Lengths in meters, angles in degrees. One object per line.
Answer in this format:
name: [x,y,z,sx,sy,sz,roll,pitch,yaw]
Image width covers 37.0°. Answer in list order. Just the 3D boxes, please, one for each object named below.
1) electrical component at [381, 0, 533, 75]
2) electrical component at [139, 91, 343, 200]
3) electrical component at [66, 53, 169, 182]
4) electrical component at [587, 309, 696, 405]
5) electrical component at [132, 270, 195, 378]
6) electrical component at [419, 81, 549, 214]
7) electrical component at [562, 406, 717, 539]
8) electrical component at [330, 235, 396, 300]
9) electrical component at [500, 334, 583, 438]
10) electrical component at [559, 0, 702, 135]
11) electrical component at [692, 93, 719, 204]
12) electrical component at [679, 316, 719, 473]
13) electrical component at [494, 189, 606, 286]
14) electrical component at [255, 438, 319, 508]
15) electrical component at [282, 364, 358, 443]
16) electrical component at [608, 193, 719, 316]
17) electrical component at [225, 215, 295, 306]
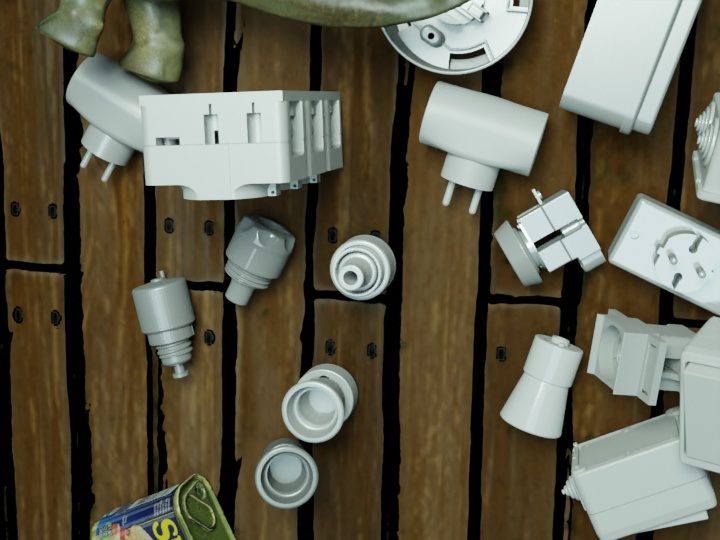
electrical component: [0.063,-0.176,0.696,0.099,0.064,0.099,2,100,12]
electrical component: [-0.071,-0.083,0.697,0.089,0.150,0.061,0,99,12]
electrical component: [-0.174,-0.102,0.771,0.077,0.043,0.079,33,105,5]
electrical component: [0.191,0.057,0.710,0.064,0.081,0.042,6,102,-12]
electrical component: [-0.141,0.040,0.791,0.040,0.040,0.078,-11,98,14]
electrical component: [0.078,-0.078,0.722,0.077,0.043,0.079,18,104,8]
electrical component: [0.186,0.143,0.729,0.096,0.062,0.061,-23,94,15]
electrical component: [0.000,0.000,0.742,0.043,0.062,0.043,2,100,12]
electrical component: [0.128,0.077,0.741,0.044,0.044,0.065,19,99,8]
electrical component: [0.173,-0.144,0.672,0.057,0.078,0.113,21,104,11]
electrical component: [0.255,-0.070,0.658,0.100,0.099,0.048,13,115,10]
electrical component: [0.231,0.086,0.653,0.062,0.061,0.096,11,118,35]
electrical component: [0.124,-0.021,0.722,0.055,0.048,0.066,-30,93,8]
electrical component: [-0.054,0.143,0.777,0.044,0.065,0.044,0,91,-5]
electrical component: [-0.027,0.094,0.768,0.045,0.055,0.045,2,100,11]
electrical component: [0.207,-0.007,0.690,0.083,0.076,0.047,27,104,6]
electrical component: [-0.076,-0.005,0.768,0.043,0.043,0.062,28,106,6]
